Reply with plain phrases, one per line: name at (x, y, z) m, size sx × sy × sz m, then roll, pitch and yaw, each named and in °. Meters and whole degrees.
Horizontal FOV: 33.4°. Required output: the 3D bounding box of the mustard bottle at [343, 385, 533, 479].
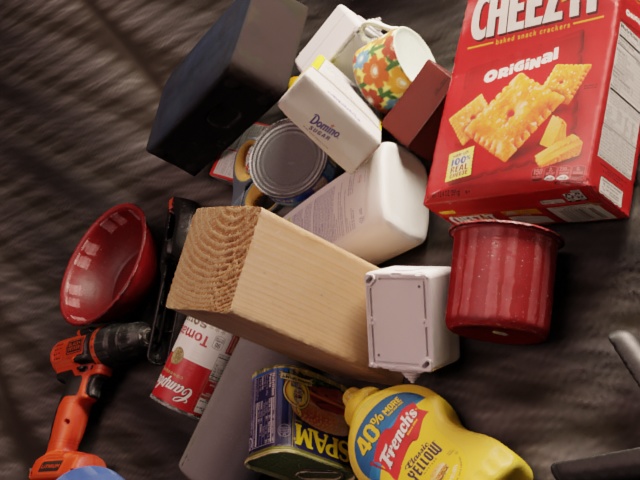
mustard bottle at (0.077, 0.171, 0.864) m, size 0.096 × 0.058 × 0.192 m, roll -52°, pitch 39°, yaw -3°

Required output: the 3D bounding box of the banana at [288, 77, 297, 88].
banana at (-0.013, -0.104, 1.130) m, size 0.070 × 0.037 × 0.198 m, roll -23°, pitch 54°, yaw 36°

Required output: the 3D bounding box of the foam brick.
foam brick at (0.107, -0.118, 0.997) m, size 0.078 × 0.051 × 0.053 m, roll -53°, pitch 41°, yaw 13°

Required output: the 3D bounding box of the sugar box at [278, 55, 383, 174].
sugar box at (0.013, -0.121, 1.004) m, size 0.048 × 0.093 × 0.176 m, roll -46°, pitch 7°, yaw 16°

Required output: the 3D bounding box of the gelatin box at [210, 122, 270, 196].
gelatin box at (-0.077, -0.094, 1.201) m, size 0.089 × 0.030 × 0.073 m, roll 18°, pitch 82°, yaw 50°

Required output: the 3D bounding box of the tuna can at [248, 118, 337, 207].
tuna can at (-0.027, -0.077, 1.072) m, size 0.086 × 0.033 × 0.086 m, roll -7°, pitch 70°, yaw 20°

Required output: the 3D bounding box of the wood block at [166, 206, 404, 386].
wood block at (-0.016, 0.050, 0.916) m, size 0.090 × 0.205 × 0.091 m, roll 0°, pitch 70°, yaw 47°

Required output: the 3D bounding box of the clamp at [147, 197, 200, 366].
clamp at (-0.154, 0.013, 1.186) m, size 0.210 × 0.036 × 0.165 m, roll -92°, pitch 24°, yaw -45°

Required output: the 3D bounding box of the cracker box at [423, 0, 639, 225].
cracker box at (0.186, -0.120, 0.896) m, size 0.164 × 0.072 × 0.213 m, roll -4°, pitch 66°, yaw 46°

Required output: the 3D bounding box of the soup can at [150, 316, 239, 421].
soup can at (-0.123, 0.128, 1.100) m, size 0.069 × 0.068 × 0.102 m, roll 20°, pitch 83°, yaw 51°

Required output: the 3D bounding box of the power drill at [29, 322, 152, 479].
power drill at (-0.262, 0.189, 1.228) m, size 0.185 × 0.057 × 0.187 m, roll -18°, pitch 54°, yaw 45°

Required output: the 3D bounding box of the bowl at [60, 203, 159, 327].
bowl at (-0.242, 0.039, 1.282) m, size 0.162 × 0.055 × 0.162 m, roll -28°, pitch 46°, yaw 33°

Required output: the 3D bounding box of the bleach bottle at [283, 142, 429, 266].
bleach bottle at (-0.007, 0.001, 1.049) m, size 0.251 × 0.068 × 0.102 m, roll -27°, pitch 47°, yaw 39°

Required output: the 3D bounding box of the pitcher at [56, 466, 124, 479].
pitcher at (-0.195, 0.318, 1.022) m, size 0.243 × 0.149 × 0.145 m, roll 22°, pitch 100°, yaw 54°

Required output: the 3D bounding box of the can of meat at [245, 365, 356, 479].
can of meat at (-0.016, 0.164, 0.937) m, size 0.058 × 0.102 × 0.084 m, roll -27°, pitch 49°, yaw 37°

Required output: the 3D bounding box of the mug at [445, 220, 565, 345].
mug at (0.141, 0.038, 0.856) m, size 0.117 × 0.093 × 0.081 m, roll 139°, pitch 141°, yaw -72°

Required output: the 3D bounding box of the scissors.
scissors at (-0.099, -0.042, 1.170) m, size 0.202 × 0.016 × 0.096 m, roll -30°, pitch 71°, yaw 43°

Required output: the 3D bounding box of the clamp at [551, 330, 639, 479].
clamp at (0.243, 0.128, 0.724) m, size 0.172 × 0.039 × 0.120 m, roll 8°, pitch 82°, yaw 45°
